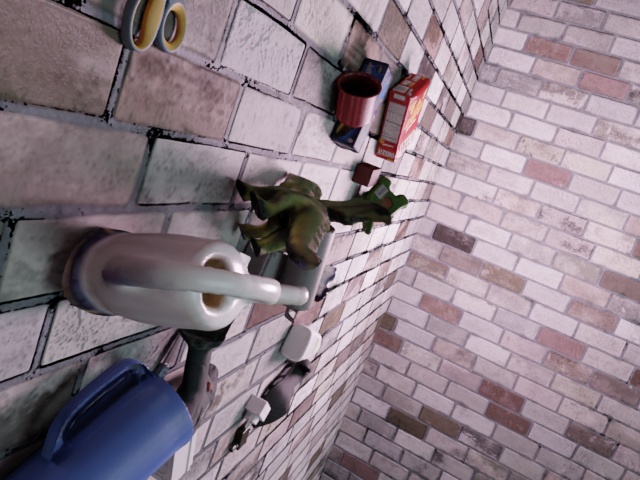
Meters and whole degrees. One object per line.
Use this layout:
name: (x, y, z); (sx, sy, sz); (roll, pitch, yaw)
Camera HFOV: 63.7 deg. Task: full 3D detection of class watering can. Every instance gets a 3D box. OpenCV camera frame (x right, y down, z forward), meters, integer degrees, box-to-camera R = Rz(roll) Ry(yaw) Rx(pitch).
watering can: (-0.147, 0.054, 0.625); (0.345, 0.224, 0.105); (35, 62, -72)

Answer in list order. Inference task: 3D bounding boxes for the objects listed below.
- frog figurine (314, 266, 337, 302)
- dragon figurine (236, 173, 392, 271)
frog figurine: (-0.039, 0.046, 1.176); (0.140, 0.122, 0.157); (-43, 116, -34)
dragon figurine: (0.003, -0.042, 0.826); (0.244, 0.415, 0.120); (-10, 114, -23)
